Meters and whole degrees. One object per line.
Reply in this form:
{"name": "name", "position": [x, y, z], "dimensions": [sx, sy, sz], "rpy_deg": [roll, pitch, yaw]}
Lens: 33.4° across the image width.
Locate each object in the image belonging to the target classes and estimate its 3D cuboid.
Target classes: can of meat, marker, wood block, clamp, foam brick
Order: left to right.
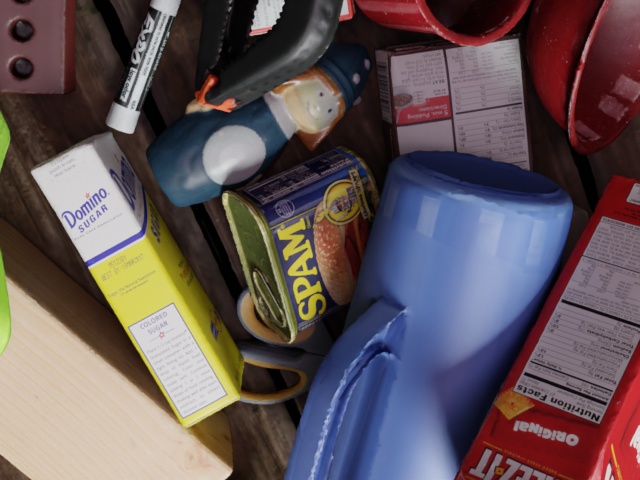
{"name": "foam brick", "position": [-0.176, -0.128, 0.642], "dimensions": [0.053, 0.051, 0.078], "rpy_deg": [2, 104, -6]}
{"name": "wood block", "position": [-0.160, 0.093, 0.678], "dimensions": [0.091, 0.090, 0.206], "rpy_deg": [-45, 105, 6]}
{"name": "marker", "position": [-0.105, -0.126, 0.667], "dimensions": [0.020, 0.020, 0.121], "rpy_deg": [20, 102, -11]}
{"name": "can of meat", "position": [-0.004, 0.001, 0.673], "dimensions": [0.083, 0.058, 0.102], "rpy_deg": [-26, 121, -20]}
{"name": "clamp", "position": [-0.003, -0.158, 0.592], "dimensions": [0.036, 0.165, 0.210], "rpy_deg": [9, 113, -52]}

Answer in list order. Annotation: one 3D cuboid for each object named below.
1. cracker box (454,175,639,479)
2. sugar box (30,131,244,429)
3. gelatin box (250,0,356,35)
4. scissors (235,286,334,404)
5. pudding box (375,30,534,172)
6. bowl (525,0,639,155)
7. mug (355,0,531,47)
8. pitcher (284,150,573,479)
{"name": "cracker box", "position": [0.167, 0.097, 0.617], "dimensions": [0.213, 0.072, 0.164], "rpy_deg": [-58, 146, -22]}
{"name": "sugar box", "position": [-0.107, 0.020, 0.656], "dimensions": [0.048, 0.093, 0.176], "rpy_deg": [-27, 100, 1]}
{"name": "gelatin box", "position": [-0.027, -0.167, 0.659], "dimensions": [0.089, 0.030, 0.073], "rpy_deg": [-10, 103, -4]}
{"name": "scissors", "position": [0.024, 0.074, 0.731], "dimensions": [0.201, 0.016, 0.096], "rpy_deg": [1, 104, -6]}
{"name": "pudding box", "position": [0.088, -0.074, 0.690], "dimensions": [0.090, 0.039, 0.113], "rpy_deg": [-9, 105, -6]}
{"name": "bowl", "position": [0.172, -0.135, 0.647], "dimensions": [0.055, 0.161, 0.162], "rpy_deg": [29, 102, 27]}
{"name": "mug", "position": [0.078, -0.167, 0.637], "dimensions": [0.117, 0.082, 0.093], "rpy_deg": [-16, 110, -27]}
{"name": "pitcher", "position": [0.062, 0.075, 0.632], "dimensions": [0.145, 0.149, 0.243], "rpy_deg": [11, 106, -2]}
